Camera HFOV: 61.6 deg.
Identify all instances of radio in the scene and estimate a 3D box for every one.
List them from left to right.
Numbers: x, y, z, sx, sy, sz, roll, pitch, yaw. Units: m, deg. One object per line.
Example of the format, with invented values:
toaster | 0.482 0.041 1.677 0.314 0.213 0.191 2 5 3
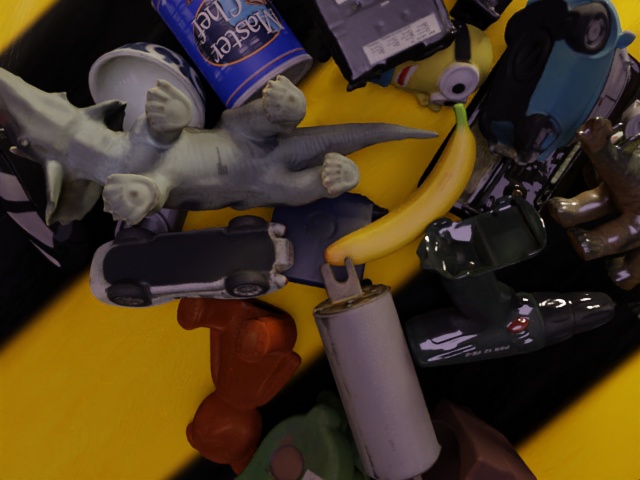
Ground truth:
radio | 0.220 -0.115 0.574 0.131 0.073 0.229 33 96 -2

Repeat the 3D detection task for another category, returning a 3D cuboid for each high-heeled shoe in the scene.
high-heeled shoe | -0.348 -0.068 0.600 0.249 0.086 0.145 31 126 14

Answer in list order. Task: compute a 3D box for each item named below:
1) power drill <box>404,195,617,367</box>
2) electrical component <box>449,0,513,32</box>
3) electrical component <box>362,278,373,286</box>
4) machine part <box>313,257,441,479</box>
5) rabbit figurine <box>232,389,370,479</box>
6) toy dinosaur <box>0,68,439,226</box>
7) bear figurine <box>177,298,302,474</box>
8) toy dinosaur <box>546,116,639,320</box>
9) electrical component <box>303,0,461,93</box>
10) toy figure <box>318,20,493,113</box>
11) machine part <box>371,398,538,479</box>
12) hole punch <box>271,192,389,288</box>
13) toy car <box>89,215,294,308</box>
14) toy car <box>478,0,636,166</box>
power drill | 0.191 0.050 0.552 0.232 0.207 0.086 -17 52 9
electrical component | 0.195 -0.277 0.558 0.048 0.075 0.119 38 99 -4
electrical component | 0.065 0.100 0.588 0.045 0.102 0.078 -4 122 2
machine part | 0.054 0.132 0.509 0.079 0.079 0.243 -18 95 2
rabbit figurine | 0.003 0.246 0.589 0.121 0.170 0.159 9 65 29
toy dinosaur | -0.100 -0.077 0.516 0.405 0.192 0.131 -1 94 -28
bear figurine | -0.102 0.160 0.582 0.120 0.132 0.195 24 92 26
toy dinosaur | 0.385 0.001 0.528 0.471 0.105 0.198 31 124 -33
electrical component | 0.050 -0.220 0.494 0.115 0.058 0.134 -24 92 -3
toy figure | 0.091 -0.200 0.564 0.180 0.082 0.089 19 93 1
machine part | 0.124 0.284 0.552 0.087 0.201 0.201 32 95 -7
hole punch | -0.001 -0.002 0.582 0.142 0.092 0.115 10 92 3
toy car | -0.125 0.023 0.526 0.202 0.056 0.073 -6 65 5
toy car | 0.222 -0.143 0.487 0.103 0.109 0.161 10 105 -18
